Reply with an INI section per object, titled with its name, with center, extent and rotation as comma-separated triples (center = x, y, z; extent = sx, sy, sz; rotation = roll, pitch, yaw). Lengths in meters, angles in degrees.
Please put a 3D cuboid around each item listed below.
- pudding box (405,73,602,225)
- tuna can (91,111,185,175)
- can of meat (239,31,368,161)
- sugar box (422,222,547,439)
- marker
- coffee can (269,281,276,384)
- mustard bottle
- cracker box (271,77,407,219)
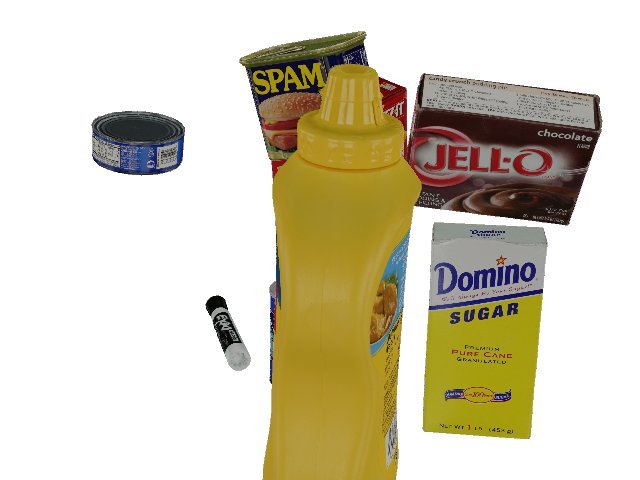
[pudding box]
center = 0.112, -0.057, 0.677
extent = 0.113, 0.039, 0.090
rotation = 6, -37, 2
[tuna can]
center = -0.170, -0.091, 0.995
extent = 0.086, 0.034, 0.086
rotation = 6, 25, -3
[can of meat]
center = -0.005, -0.111, 0.833
extent = 0.102, 0.084, 0.057
rotation = -1, 21, 37
[sugar box]
center = 0.134, 0.075, 0.885
extent = 0.093, 0.176, 0.048
rotation = 2, 21, 7
[marker]
center = -0.080, 0.077, 0.914
extent = 0.020, 0.020, 0.121
rotation = 0, 19, -16
[coffee can]
center = -0.021, 0.132, 1.499
extent = 0.103, 0.140, 0.103
rotation = 1, 18, 0
[mustard bottle]
center = 0.009, 0.024, 0.436
extent = 0.058, 0.192, 0.096
rotation = 8, 25, 10
[cracker box]
center = 0.017, -0.094, 1.235
extent = 0.164, 0.214, 0.072
rotation = 27, 46, 35
